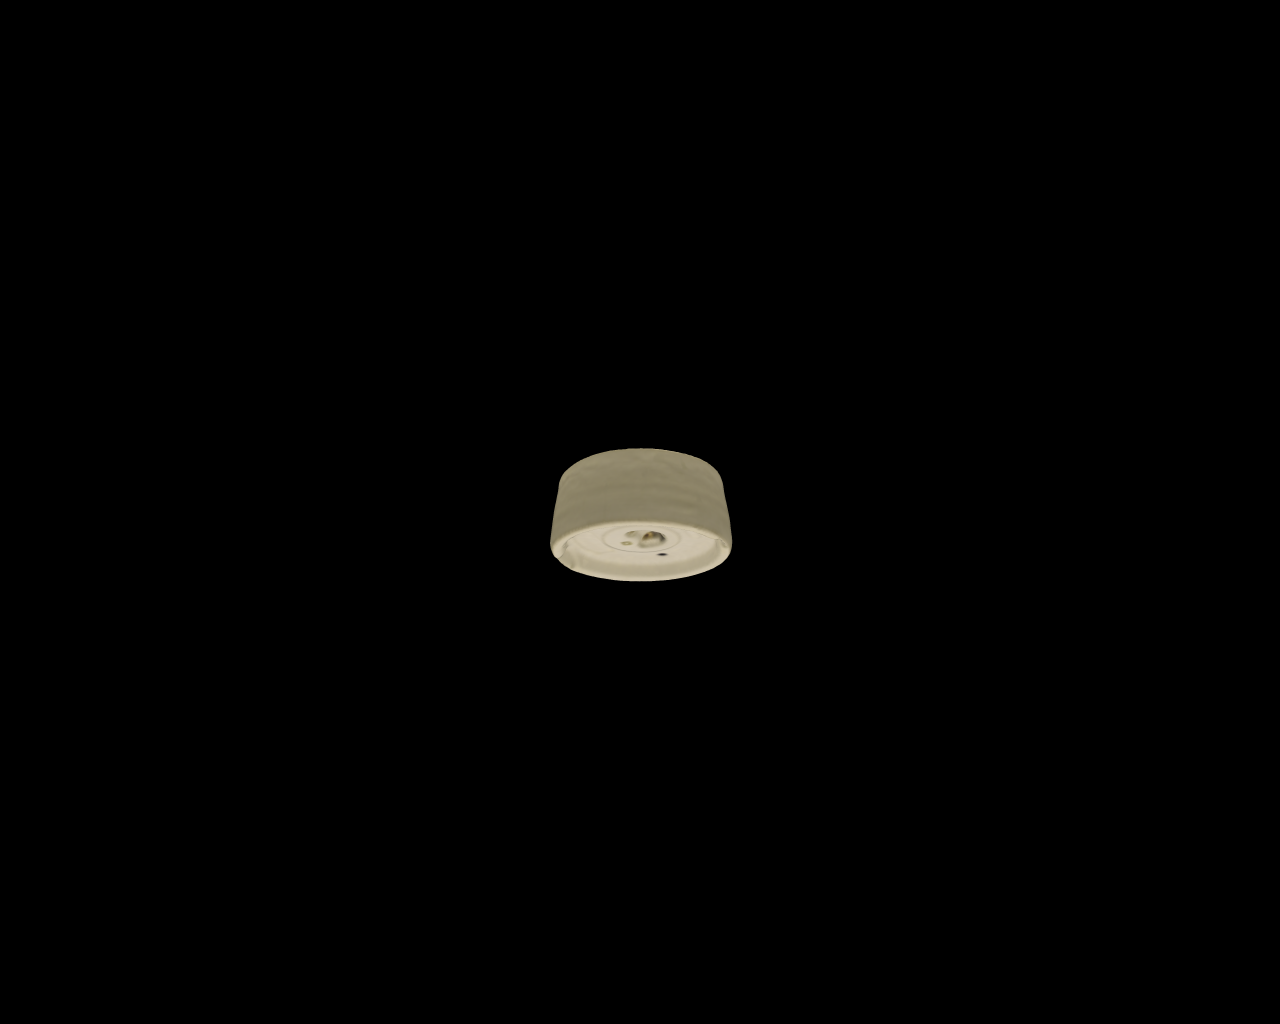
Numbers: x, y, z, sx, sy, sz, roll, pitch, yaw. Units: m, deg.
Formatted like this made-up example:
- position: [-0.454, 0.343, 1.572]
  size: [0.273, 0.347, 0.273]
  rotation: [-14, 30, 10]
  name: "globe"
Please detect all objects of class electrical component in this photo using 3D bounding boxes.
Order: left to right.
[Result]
- position: [0.001, -0.003, 0.650]
  size: [0.108, 0.060, 0.108]
  rotation: [0, -22, 0]
  name: "electrical component"
